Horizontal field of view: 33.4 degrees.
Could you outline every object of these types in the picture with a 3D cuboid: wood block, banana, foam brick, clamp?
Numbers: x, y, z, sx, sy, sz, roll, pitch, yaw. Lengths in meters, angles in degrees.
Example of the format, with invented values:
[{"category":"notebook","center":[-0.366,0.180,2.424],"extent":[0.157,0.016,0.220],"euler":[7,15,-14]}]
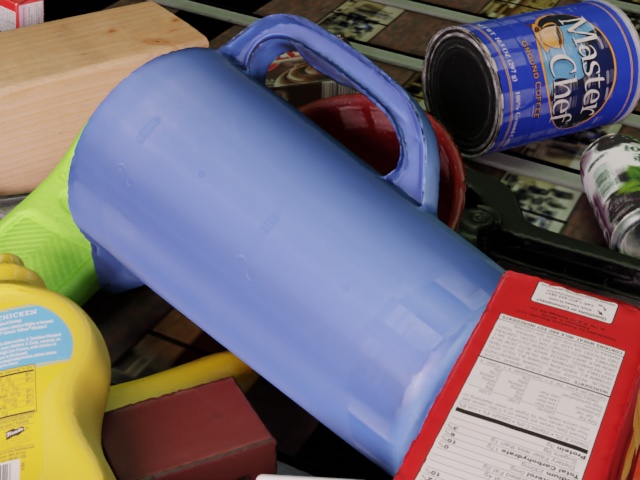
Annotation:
[{"category":"wood block","center":[-0.192,-0.101,0.777],"extent":[0.205,0.091,0.090],"euler":[-21,41,-30]},{"category":"banana","center":[-0.122,0.088,0.555],"extent":[0.197,0.037,0.070],"euler":[-5,37,-12]},{"category":"foam brick","center":[-0.067,0.109,0.515],"extent":[0.078,0.053,0.051],"euler":[-14,38,-23]},{"category":"clamp","center":[0.098,0.004,0.696],"extent":[0.164,0.036,0.210],"euler":[-20,42,-27]}]

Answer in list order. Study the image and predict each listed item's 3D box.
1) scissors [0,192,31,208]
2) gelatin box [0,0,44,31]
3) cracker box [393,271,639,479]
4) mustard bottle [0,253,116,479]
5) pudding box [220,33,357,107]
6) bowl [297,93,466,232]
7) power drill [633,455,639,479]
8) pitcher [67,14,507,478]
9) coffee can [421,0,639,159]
[{"category":"scissors","center":[-0.229,-0.027,0.684],"extent":[0.201,0.096,0.016],"euler":[-16,79,-24]},{"category":"gelatin box","center":[-0.254,-0.162,0.861],"extent":[0.073,0.089,0.030],"euler":[28,37,30]},{"category":"cracker box","center":[0.060,0.138,0.387],"extent":[0.072,0.164,0.213],"euler":[15,36,19]},{"category":"mustard bottle","center":[-0.143,0.076,0.489],"extent":[0.096,0.058,0.192],"euler":[-19,45,1]},{"category":"pudding box","center":[-0.020,-0.134,0.884],"extent":[0.113,0.039,0.090],"euler":[-7,35,-15]},{"category":"bowl","center":[0.016,-0.011,0.660],"extent":[0.162,0.055,0.162],"euler":[-10,58,16]},{"category":"power drill","center":[0.219,0.133,0.502],"extent":[0.188,0.057,0.184],"euler":[31,39,35]},{"category":"pitcher","center":[-0.004,0.001,0.546],"extent":[0.144,0.149,0.243],"euler":[-31,53,-33]},{"category":"coffee can","center":[0.166,-0.127,0.834],"extent":[0.140,0.103,0.103],"euler":[-15,39,-24]}]
